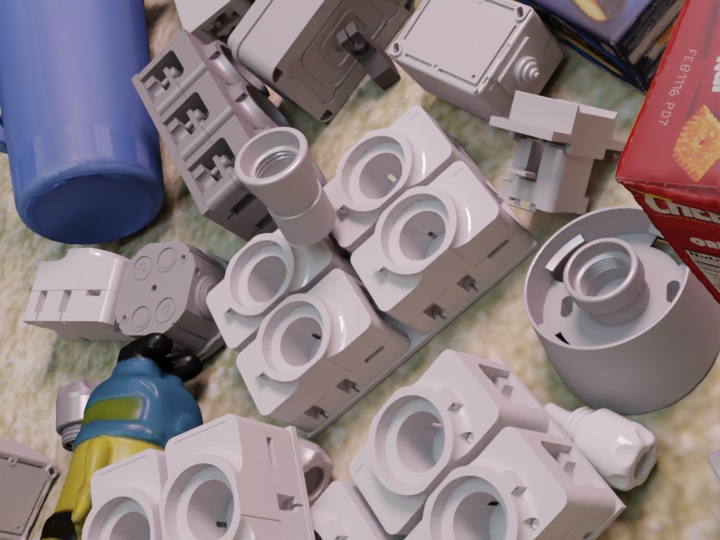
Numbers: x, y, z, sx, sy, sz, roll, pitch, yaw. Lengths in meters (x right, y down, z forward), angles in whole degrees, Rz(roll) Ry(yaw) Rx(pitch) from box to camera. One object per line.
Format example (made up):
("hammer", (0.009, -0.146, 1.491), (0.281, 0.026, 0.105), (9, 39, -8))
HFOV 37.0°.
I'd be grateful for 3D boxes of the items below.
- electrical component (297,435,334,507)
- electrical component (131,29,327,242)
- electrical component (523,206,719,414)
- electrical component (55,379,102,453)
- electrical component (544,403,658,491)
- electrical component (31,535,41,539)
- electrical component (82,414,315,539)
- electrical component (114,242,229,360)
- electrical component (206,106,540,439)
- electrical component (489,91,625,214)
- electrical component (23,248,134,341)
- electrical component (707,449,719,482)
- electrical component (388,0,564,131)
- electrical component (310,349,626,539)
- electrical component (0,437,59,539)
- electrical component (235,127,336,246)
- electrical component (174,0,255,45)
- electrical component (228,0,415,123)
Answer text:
("electrical component", (-0.050, 0.118, 0.654), (0.062, 0.043, 0.043), (19, 81, 40))
("electrical component", (-0.084, -0.089, 0.741), (0.062, 0.089, 0.150), (-42, 52, 13))
("electrical component", (0.138, 0.018, 0.571), (0.099, 0.064, 0.099), (-20, 46, 23))
("electrical component", (-0.192, 0.111, 0.756), (0.043, 0.043, 0.062), (-21, 60, 26))
("electrical component", (0.121, 0.087, 0.555), (0.061, 0.035, 0.035), (27, 87, 41))
("electrical component", (-0.188, 0.194, 0.710), (0.047, 0.055, 0.055), (-28, 56, 17))
("electrical component", (-0.077, 0.179, 0.544), (0.105, 0.060, 0.186), (-25, 61, 25))
("electrical component", (-0.126, 0.021, 0.746), (0.080, 0.051, 0.080), (-15, 62, 29))
("electrical component", (0.000, 0.000, 0.661), (0.186, 0.060, 0.105), (-42, 52, 13))
("electrical component", (0.110, -0.064, 0.609), (0.042, 0.081, 0.063), (24, 106, 39))
("electrical component", (-0.197, 0.019, 0.796), (0.089, 0.050, 0.055), (-2, 69, 34))
("electrical component", (0.200, 0.090, 0.495), (0.065, 0.044, 0.044), (-32, 55, 14))
("electrical component", (0.078, -0.130, 0.665), (0.096, 0.061, 0.061), (34, 91, 40))
("electrical component", (0.029, 0.144, 0.556), (0.186, 0.060, 0.105), (-52, 50, 18))
("electrical component", (-0.278, 0.148, 0.765), (0.061, 0.096, 0.061), (17, 81, 39))
("electrical component", (-0.040, -0.045, 0.625), (0.044, 0.065, 0.044), (-13, 49, 15))
("electrical component", (-0.098, -0.261, 0.846), (0.105, 0.060, 0.186), (-33, 54, 18))
("electrical component", (-0.027, -0.171, 0.746), (0.057, 0.078, 0.113), (40, 94, 36))
